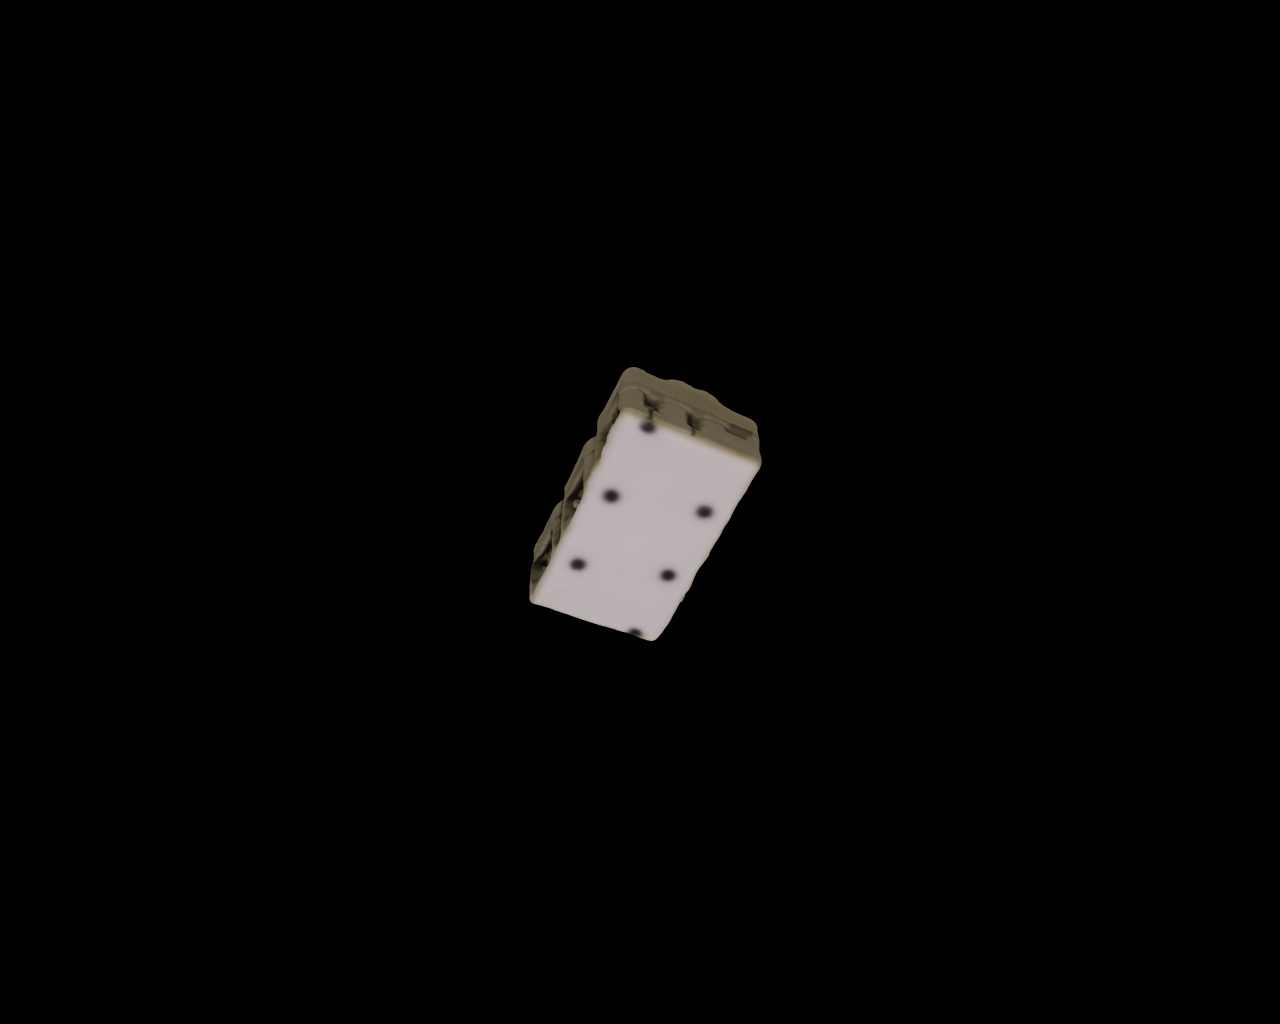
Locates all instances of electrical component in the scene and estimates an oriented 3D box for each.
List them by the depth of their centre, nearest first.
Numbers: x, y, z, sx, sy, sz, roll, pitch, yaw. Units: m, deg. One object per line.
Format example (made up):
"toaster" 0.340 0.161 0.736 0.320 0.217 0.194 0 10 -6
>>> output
"electrical component" 0.001 -0.003 0.650 0.089 0.150 0.062 21 32 -14
